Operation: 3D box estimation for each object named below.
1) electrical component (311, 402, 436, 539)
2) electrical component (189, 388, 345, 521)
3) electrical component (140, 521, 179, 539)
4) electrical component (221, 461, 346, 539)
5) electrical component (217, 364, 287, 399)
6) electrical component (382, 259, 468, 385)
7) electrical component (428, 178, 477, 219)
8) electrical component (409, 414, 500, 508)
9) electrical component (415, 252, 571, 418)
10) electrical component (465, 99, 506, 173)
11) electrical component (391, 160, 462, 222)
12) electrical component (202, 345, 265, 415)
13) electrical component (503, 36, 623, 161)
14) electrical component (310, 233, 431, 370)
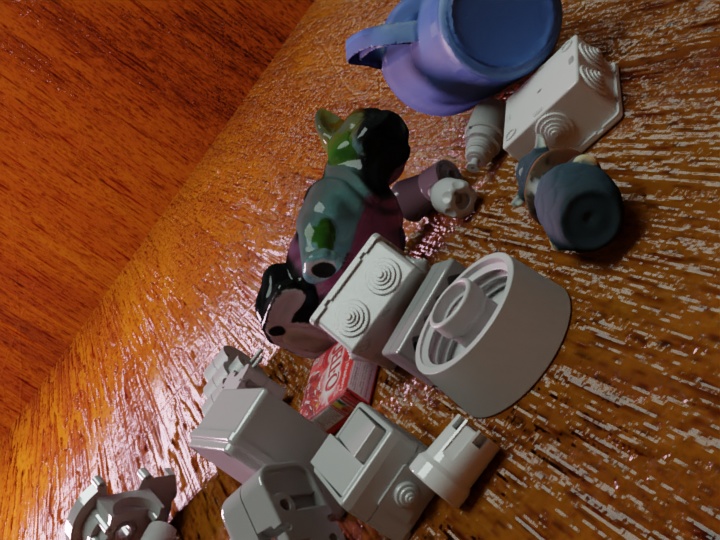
[{"bbox_3d":[0.013,0.135,0.726,0.061,0.061,0.096,-55,17,-4],"label":"electrical component"},{"bbox_3d":[-0.065,0.143,0.839,0.056,0.109,0.109,-57,17,-19],"label":"electrical component"},{"bbox_3d":[-0.204,0.278,1.068,0.040,0.040,0.046,-43,14,32],"label":"electrical component"},{"bbox_3d":[-0.052,0.189,0.744,0.059,0.054,0.095,-45,61,29],"label":"electrical component"},{"bbox_3d":[-0.115,0.147,1.053,0.050,0.056,0.089,-27,32,57],"label":"electrical component"},{"bbox_3d":[0.055,0.041,0.820,0.083,0.047,0.076,-59,12,-15],"label":"electrical component"},{"bbox_3d":[0.079,-0.067,0.974,0.035,0.035,0.061,-55,25,-3],"label":"electrical component"},{"bbox_3d":[0.060,0.118,0.671,0.046,0.040,0.040,-50,17,-4],"label":"electrical component"},{"bbox_3d":[0.083,0.038,0.728,0.108,0.060,0.108,-48,18,21],"label":"electrical component"},{"bbox_3d":[0.115,-0.121,0.984,0.040,0.040,0.078,-30,29,53],"label":"electrical component"},{"bbox_3d":[0.067,-0.078,1.032,0.065,0.044,0.044,-30,29,44],"label":"electrical component"},{"bbox_3d":[-0.126,0.116,1.151,0.073,0.052,0.138,-51,17,11],"label":"electrical component"},{"bbox_3d":[0.161,-0.130,0.865,0.100,0.048,0.099,-43,20,33],"label":"electrical component"},{"bbox_3d":[0.020,0.029,0.864,0.048,0.100,0.099,38,93,29],"label":"electrical component"}]
